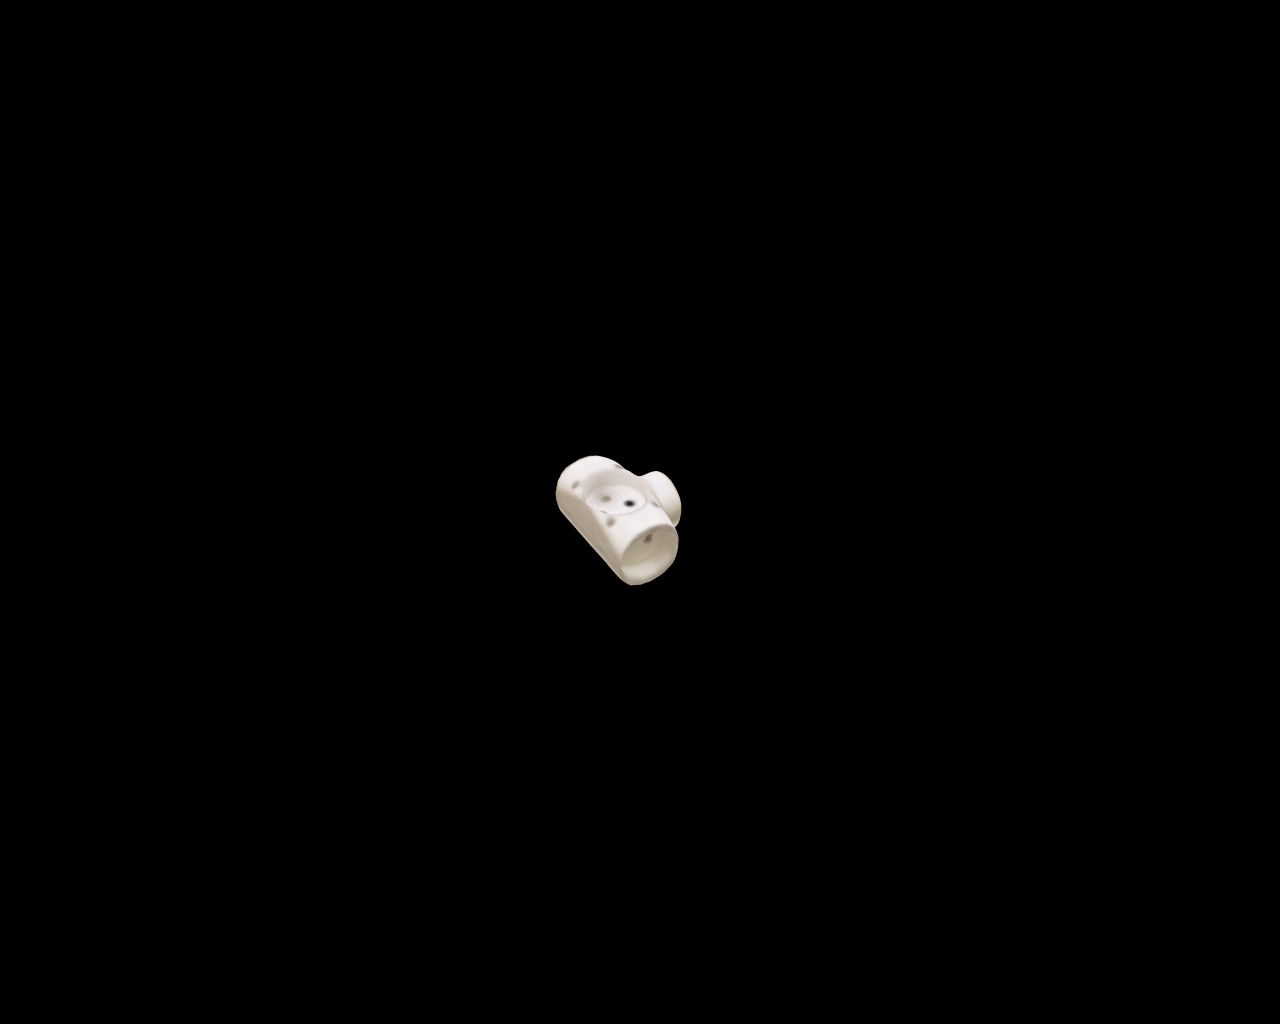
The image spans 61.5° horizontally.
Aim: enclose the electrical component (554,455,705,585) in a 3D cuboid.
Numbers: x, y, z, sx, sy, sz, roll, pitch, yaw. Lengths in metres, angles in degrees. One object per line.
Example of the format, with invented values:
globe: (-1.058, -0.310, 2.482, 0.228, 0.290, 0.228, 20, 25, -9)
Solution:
electrical component: (0.001, -0.003, 0.650, 0.079, 0.044, 0.077, -22, 45, -23)
